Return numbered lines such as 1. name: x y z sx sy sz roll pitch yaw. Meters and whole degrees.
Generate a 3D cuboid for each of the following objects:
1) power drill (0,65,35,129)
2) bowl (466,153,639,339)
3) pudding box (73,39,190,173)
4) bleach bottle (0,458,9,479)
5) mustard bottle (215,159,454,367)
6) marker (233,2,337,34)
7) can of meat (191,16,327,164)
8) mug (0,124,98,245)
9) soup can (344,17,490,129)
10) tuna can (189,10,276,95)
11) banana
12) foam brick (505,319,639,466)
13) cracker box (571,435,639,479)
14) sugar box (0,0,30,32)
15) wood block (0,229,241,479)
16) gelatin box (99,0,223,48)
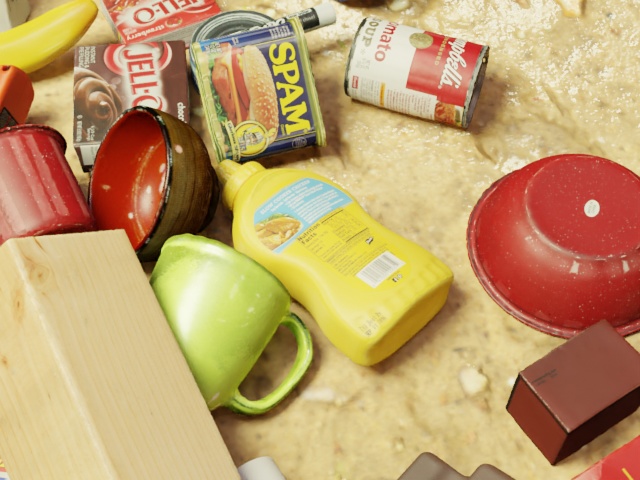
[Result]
1. power drill: -0.321 -0.115 0.821 0.188 0.057 0.184 14 76 11
2. bowl: 0.190 -0.009 0.775 0.162 0.055 0.162 0 56 0
3. pudding box: -0.148 -0.108 0.849 0.090 0.039 0.113 -5 55 -4
4. bleach bottle: -0.224 0.175 0.642 0.102 0.068 0.250 16 55 10
5. mustard bottle: -0.005 0.001 0.763 0.192 0.058 0.096 39 56 23
6. marker: -0.044 -0.165 0.858 0.121 0.020 0.020 -21 58 -15
7. can of meat: -0.048 -0.112 0.820 0.084 0.102 0.057 -14 13 -7
8. mug: -0.215 -0.022 0.746 0.093 0.117 0.081 -39 68 24
9. soup can: 0.077 -0.134 0.852 0.102 0.068 0.068 17 57 11
10. tuna can: -0.065 -0.150 0.881 0.086 0.034 0.086 0 55 0
11. banana: -0.276 -0.161 0.869 0.198 0.069 0.037 1 14 7
12. foam brick: 0.171 0.100 0.703 0.078 0.051 0.053 -27 59 -18
13. cracker box: 0.254 0.180 0.636 0.213 0.072 0.164 -26 59 -17
14. sugar box: -0.341 -0.222 0.893 0.176 0.093 0.048 9 57 6
15. wood block: -0.130 0.106 0.628 0.090 0.090 0.206 -7 63 -50
16. gelatin box: -0.135 -0.195 0.914 0.089 0.030 0.073 -22 59 -15
